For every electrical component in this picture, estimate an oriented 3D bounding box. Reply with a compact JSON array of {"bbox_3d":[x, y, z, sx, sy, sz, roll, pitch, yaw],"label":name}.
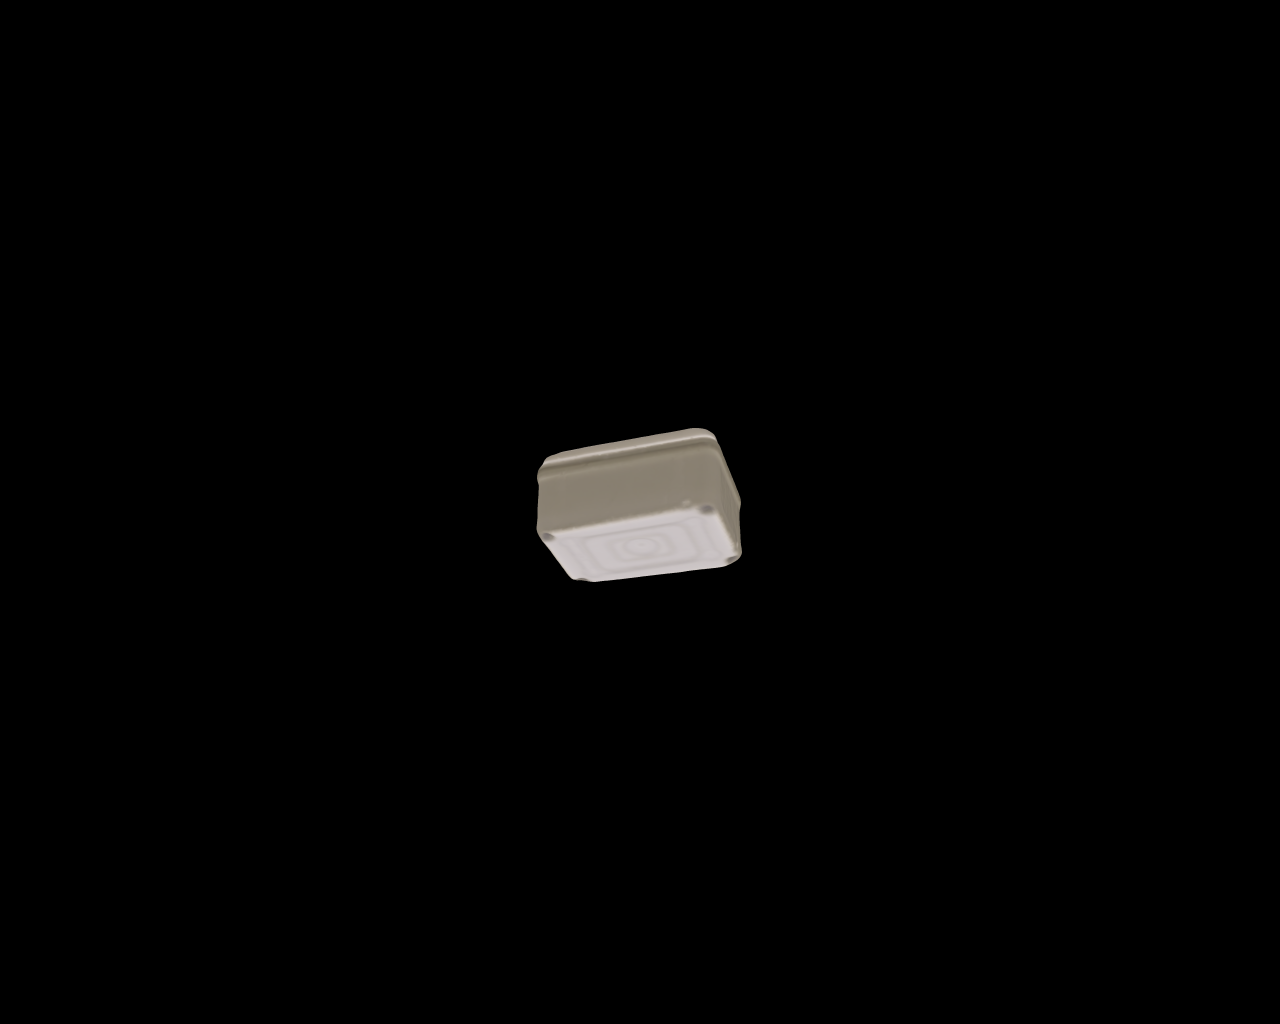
[{"bbox_3d":[0.001,-0.003,0.650,0.113,0.057,0.078,-8,-32,14],"label":"electrical component"}]
